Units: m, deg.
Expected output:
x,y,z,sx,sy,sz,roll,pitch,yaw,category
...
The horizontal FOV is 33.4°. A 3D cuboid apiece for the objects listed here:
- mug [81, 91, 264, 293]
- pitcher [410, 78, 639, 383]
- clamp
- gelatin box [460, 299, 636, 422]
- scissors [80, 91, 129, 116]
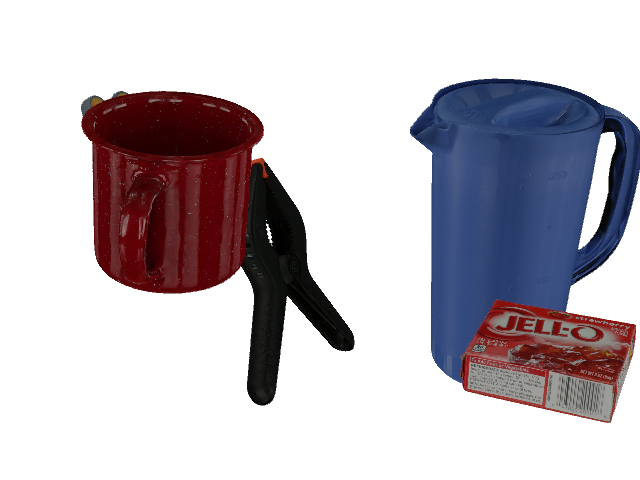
x,y,z,sx,sy,sz,roll,pitch,yaw,category
-0.080,-0.019,0.555,0.093,0.081,0.117,7,28,3,mug
0.162,-0.003,0.876,0.149,0.243,0.144,17,31,30,pitcher
-0.031,0.030,0.967,0.036,0.210,0.164,-12,0,31,clamp
0.136,0.069,0.633,0.089,0.030,0.073,10,27,22,gelatin box
-0.164,-0.067,1.061,0.016,0.201,0.096,-25,26,25,scissors
